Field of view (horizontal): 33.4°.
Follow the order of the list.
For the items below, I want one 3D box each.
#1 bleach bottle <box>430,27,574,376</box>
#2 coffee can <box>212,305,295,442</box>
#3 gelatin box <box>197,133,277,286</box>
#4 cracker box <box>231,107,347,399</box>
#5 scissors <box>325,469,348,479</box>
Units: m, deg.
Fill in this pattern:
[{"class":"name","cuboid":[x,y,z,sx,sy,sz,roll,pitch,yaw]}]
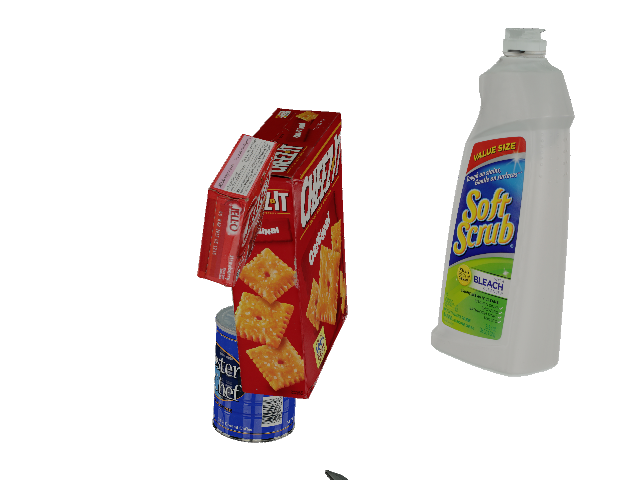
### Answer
[{"class":"bleach bottle","cuboid":[0.139,-0.032,0.800,0.067,0.251,0.103,-8,16,-36]},{"class":"coffee can","cuboid":[-0.078,0.158,1.294,0.103,0.140,0.103,3,17,-1]},{"class":"gelatin box","cuboid":[-0.057,-0.022,0.746,0.030,0.073,0.089,15,33,3]},{"class":"cracker box","cuboid":[-0.024,0.008,0.961,0.072,0.214,0.164,5,27,14]},{"class":"scissors","cuboid":[0.084,0.162,0.516,0.096,0.016,0.202,-2,23,-24]}]
